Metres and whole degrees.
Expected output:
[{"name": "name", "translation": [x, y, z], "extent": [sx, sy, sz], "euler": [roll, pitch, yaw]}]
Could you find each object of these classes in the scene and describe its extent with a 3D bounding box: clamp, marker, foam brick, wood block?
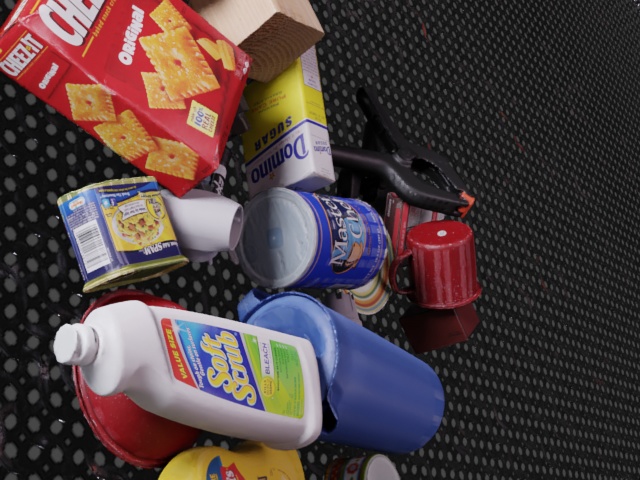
[{"name": "clamp", "translation": [0.089, -0.092, 1.294], "extent": [0.210, 0.036, 0.164], "euler": [39, 46, 10]}, {"name": "clamp", "translation": [0.071, -0.067, 1.341], "extent": [0.120, 0.039, 0.171], "euler": [50, 43, -17]}, {"name": "marker", "translation": [-0.108, -0.049, 1.084], "extent": [0.020, 0.020, 0.121], "euler": [43, 41, -35]}, {"name": "foam brick", "translation": [0.149, 0.101, 1.327], "extent": [0.053, 0.078, 0.051], "euler": [65, 32, -11]}, {"name": "wood block", "translation": [-0.089, -0.282, 1.132], "extent": [0.090, 0.091, 0.206], "euler": [10, 49, -55]}]

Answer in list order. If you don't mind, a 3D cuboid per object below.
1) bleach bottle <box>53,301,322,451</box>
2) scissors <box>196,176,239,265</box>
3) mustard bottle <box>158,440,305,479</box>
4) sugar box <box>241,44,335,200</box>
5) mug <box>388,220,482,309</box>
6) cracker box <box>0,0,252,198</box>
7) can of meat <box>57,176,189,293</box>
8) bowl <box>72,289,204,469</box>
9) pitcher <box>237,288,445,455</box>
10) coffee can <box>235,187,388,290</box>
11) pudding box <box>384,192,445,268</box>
[{"name": "bleach bottle", "translation": [-0.103, 0.110, 0.862], "extent": [0.250, 0.068, 0.102], "euler": [18, 60, -47]}, {"name": "scissors", "translation": [-0.131, -0.074, 1.040], "extent": [0.096, 0.016, 0.202], "euler": [20, 47, -54]}, {"name": "mustard bottle", "translation": [-0.089, 0.225, 0.923], "extent": [0.191, 0.058, 0.096], "euler": [6, 77, -54]}, {"name": "sugar box", "translation": [-0.042, -0.133, 1.160], "extent": [0.048, 0.093, 0.176], "euler": [19, 57, -50]}, {"name": "mug", "translation": [0.136, 0.030, 1.290], "extent": [0.093, 0.117, 0.081], "euler": [-134, -147, -61]}, {"name": "cracker box", "translation": [-0.172, -0.166, 0.974], "extent": [0.213, 0.072, 0.164], "euler": [37, 42, -24]}, {"name": "can of meat", "translation": [-0.172, -0.006, 0.932], "extent": [0.101, 0.058, 0.084], "euler": [-12, 81, -58]}, {"name": "bowl", "translation": [-0.135, 0.113, 0.923], "extent": [0.161, 0.055, 0.162], "euler": [31, 48, -43]}, {"name": "pitcher", "translation": [0.020, 0.139, 1.085], "extent": [0.242, 0.145, 0.149], "euler": [29, 62, -50]}, {"name": "coffee can", "translation": [-0.007, 0.001, 1.127], "extent": [0.140, 0.103, 0.103], "euler": [5, 69, -55]}, {"name": "pudding box", "translation": [0.119, -0.018, 1.353], "extent": [0.113, 0.039, 0.090], "euler": [-12, 113, -56]}]
